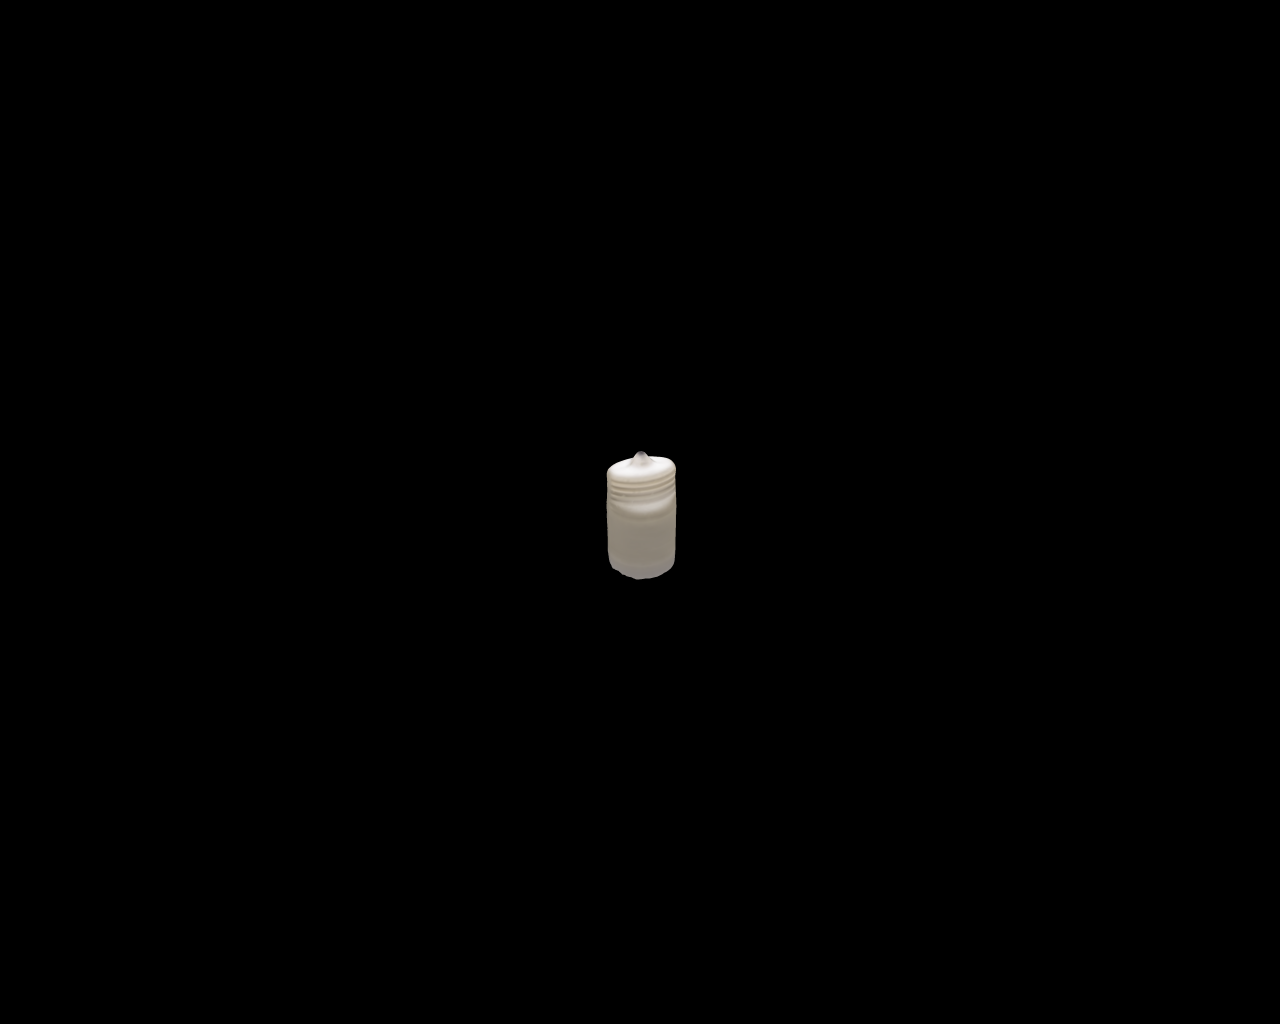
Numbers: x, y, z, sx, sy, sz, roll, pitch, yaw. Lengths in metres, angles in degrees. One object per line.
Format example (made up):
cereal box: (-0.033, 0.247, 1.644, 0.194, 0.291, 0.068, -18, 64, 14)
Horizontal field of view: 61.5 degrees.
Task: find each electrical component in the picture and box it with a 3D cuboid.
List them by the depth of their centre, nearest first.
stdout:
electrical component: (0.001, -0.003, 0.650, 0.043, 0.080, 0.043, 0, 33, 0)
